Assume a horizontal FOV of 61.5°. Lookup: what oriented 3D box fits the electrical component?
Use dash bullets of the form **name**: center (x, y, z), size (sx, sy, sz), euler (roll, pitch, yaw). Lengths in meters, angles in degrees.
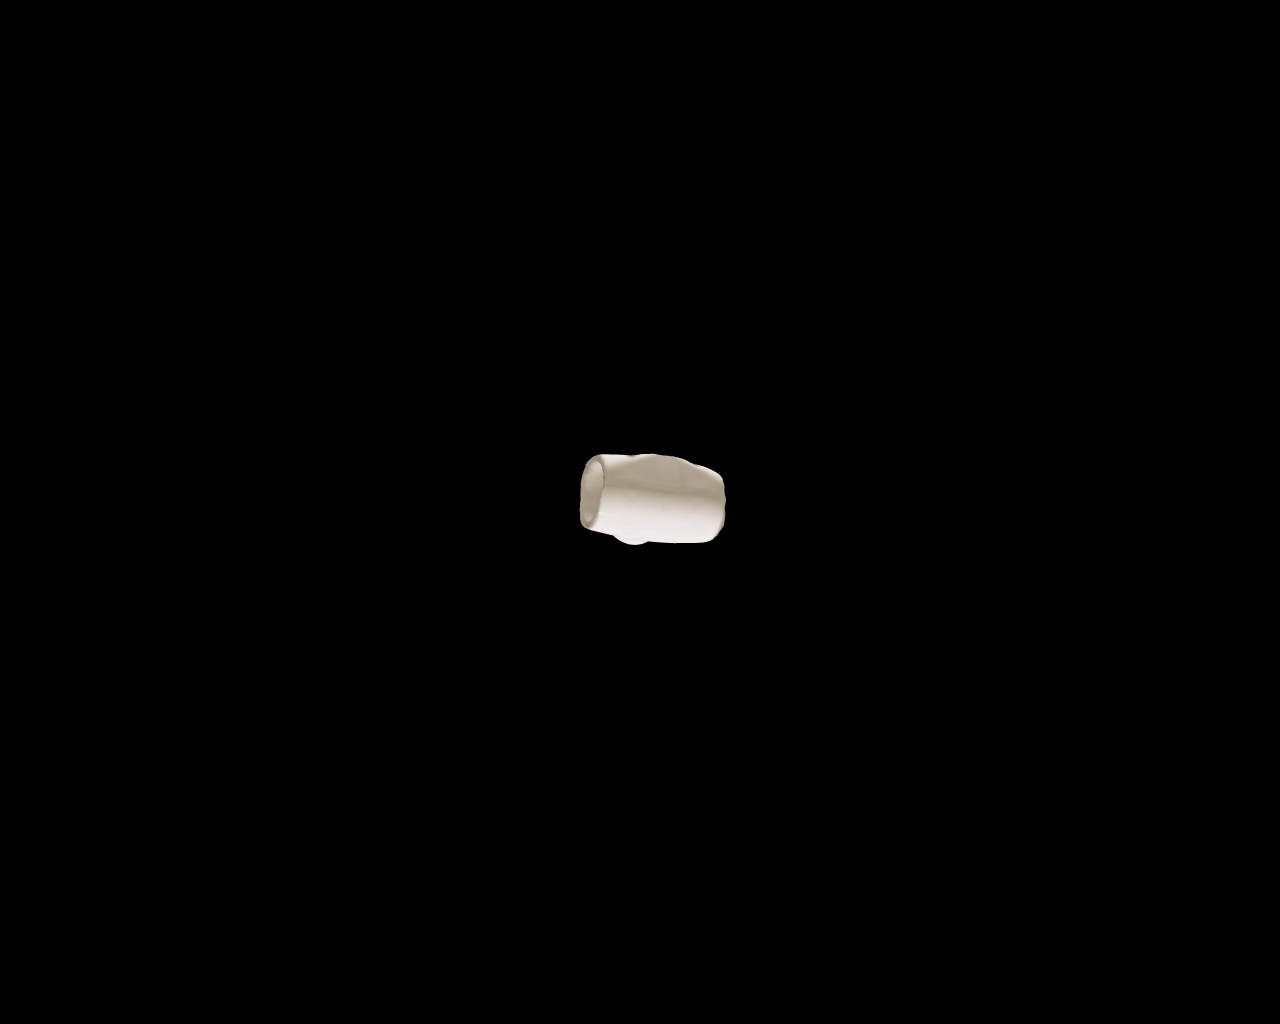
- **electrical component**: center (0.001, -0.003, 0.650), size (0.077, 0.044, 0.079), euler (7, -19, -20)
